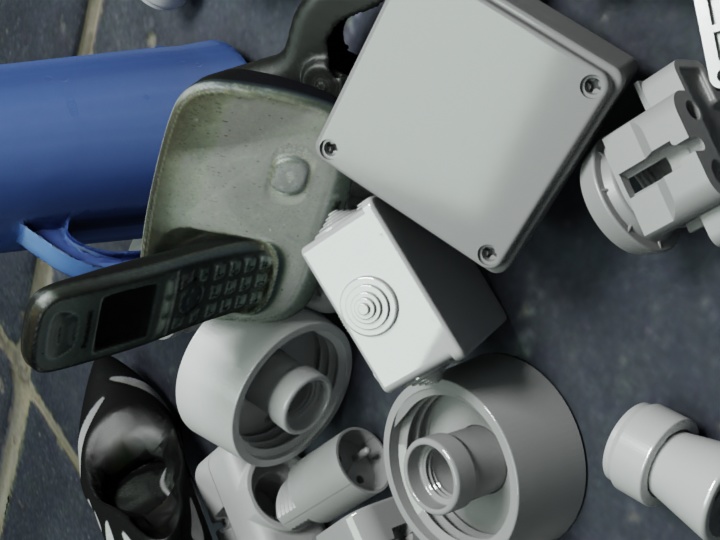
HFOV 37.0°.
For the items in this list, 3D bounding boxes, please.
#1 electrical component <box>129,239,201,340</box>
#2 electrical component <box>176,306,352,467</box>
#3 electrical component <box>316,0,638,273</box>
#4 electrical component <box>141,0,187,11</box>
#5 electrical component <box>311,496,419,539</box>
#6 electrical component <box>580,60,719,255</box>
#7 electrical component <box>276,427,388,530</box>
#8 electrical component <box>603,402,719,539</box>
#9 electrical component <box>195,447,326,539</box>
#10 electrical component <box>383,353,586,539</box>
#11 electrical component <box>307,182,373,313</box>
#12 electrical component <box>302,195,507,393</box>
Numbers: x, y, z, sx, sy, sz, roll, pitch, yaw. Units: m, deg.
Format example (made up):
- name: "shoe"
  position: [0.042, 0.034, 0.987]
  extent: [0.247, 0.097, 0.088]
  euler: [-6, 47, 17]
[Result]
- name: "electrical component"
  position: [-0.133, 0.008, 0.784]
  extent: [0.080, 0.051, 0.080]
  euler: [12, 107, 48]
- name: "electrical component"
  position: [-0.052, 0.069, 0.662]
  extent: [0.060, 0.108, 0.108]
  euler: [29, 119, 36]
- name: "electrical component"
  position: [0.052, -0.074, 0.495]
  extent: [0.109, 0.056, 0.108]
  euler: [34, 118, 11]
- name: "electrical component"
  position: [-0.129, -0.212, 0.743]
  extent: [0.055, 0.045, 0.045]
  euler: [-38, 68, 46]
- name: "electrical component"
  position: [0.004, 0.183, 0.656]
  extent: [0.095, 0.054, 0.059]
  euler: [-45, 64, 44]
- name: "electrical component"
  position: [0.133, -0.041, 0.460]
  extent: [0.057, 0.058, 0.078]
  euler: [-33, 72, 44]
- name: "electrical component"
  position: [-0.022, 0.135, 0.677]
  extent: [0.081, 0.043, 0.043]
  euler: [-39, 68, 38]
- name: "electrical component"
  position: [0.144, 0.089, 0.482]
  extent: [0.055, 0.045, 0.045]
  euler: [27, 117, 44]
- name: "electrical component"
  position: [-0.065, 0.159, 0.732]
  extent: [0.059, 0.054, 0.095]
  euler: [-43, 65, 45]
- name: "electrical component"
  position: [0.058, 0.103, 0.572]
  extent: [0.108, 0.060, 0.108]
  euler: [12, 106, 48]
- name: "electrical component"
  position: [0.000, 0.000, 0.633]
  extent: [0.079, 0.043, 0.077]
  euler: [58, 135, 24]
- name: "electrical component"
  position: [0.023, 0.008, 0.551]
  extent: [0.048, 0.100, 0.099]
  euler: [-32, 87, 23]
